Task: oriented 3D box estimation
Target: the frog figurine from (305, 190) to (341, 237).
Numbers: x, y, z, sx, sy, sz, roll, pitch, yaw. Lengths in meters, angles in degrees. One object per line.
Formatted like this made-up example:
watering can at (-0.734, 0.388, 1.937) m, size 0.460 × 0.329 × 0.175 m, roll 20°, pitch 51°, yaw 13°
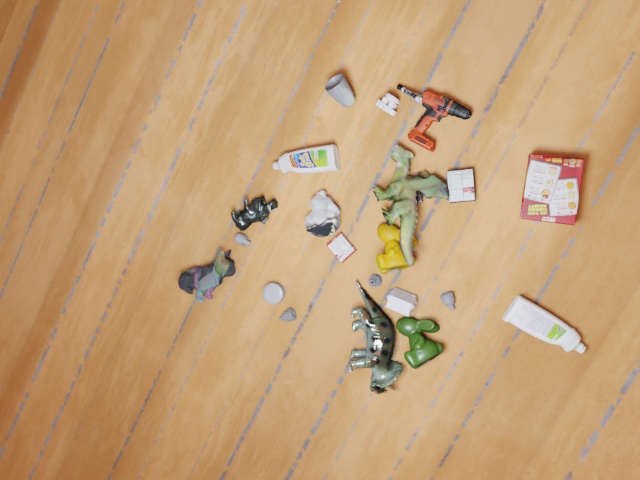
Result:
frog figurine at (0.006, -0.095, 1.887) m, size 0.136 × 0.163 × 0.121 m, roll -31°, pitch -44°, yaw 24°

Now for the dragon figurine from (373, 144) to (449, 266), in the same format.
dragon figurine at (0.319, -0.138, 1.744) m, size 0.242 × 0.416 × 0.121 m, roll -24°, pitch -18°, yaw 5°
